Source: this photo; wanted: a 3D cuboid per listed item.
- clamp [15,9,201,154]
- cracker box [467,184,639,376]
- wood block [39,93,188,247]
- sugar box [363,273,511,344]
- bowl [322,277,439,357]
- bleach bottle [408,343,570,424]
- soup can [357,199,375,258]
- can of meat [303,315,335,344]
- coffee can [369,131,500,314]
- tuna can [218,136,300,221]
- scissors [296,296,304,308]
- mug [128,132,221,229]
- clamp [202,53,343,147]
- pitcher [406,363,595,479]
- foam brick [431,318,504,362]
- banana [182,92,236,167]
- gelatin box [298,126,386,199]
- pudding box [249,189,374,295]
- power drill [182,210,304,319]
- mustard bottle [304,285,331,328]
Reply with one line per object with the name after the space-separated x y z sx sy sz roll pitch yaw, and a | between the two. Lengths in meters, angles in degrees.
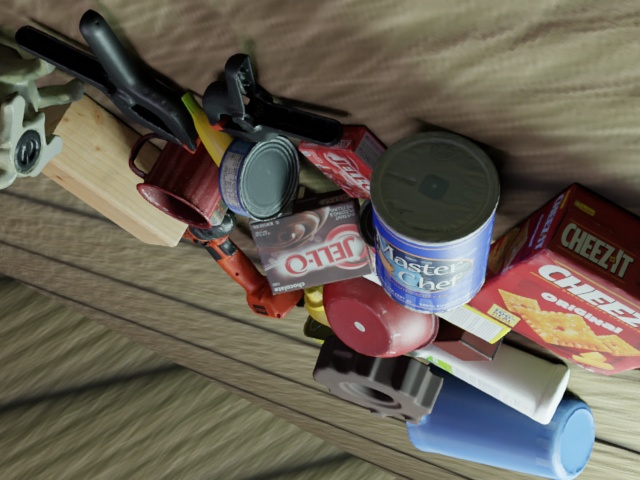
-0.203 -0.158 1.080 0.165 0.036 0.209 11 158 46 | clamp
0.237 0.046 0.933 0.164 0.072 0.214 28 163 -3 | cracker box
-0.251 -0.084 1.295 0.205 0.090 0.091 38 162 -32 | wood block
0.129 0.049 1.170 0.176 0.048 0.093 30 164 5 | sugar box
0.059 0.087 1.272 0.162 0.055 0.162 24 140 22 | bowl
0.185 0.145 1.350 0.251 0.068 0.102 25 163 18 | bleach bottle
0.081 0.000 1.053 0.069 0.068 0.102 20 163 25 | soup can
0.040 0.141 1.584 0.083 0.057 0.102 36 162 -34 | can of meat
0.095 -0.012 0.901 0.103 0.102 0.140 23 157 16 | coffee can
-0.060 -0.064 1.053 0.034 0.086 0.086 17 161 39 | tuna can
-0.016 0.088 1.495 0.096 0.016 0.202 24 -178 -19 | scissors
-0.152 -0.076 1.172 0.117 0.081 0.093 28 164 -3 | mug
-0.051 -0.114 0.967 0.120 0.039 0.172 37 168 -13 | clamp
0.254 0.250 1.474 0.243 0.149 0.145 8 138 43 | pitcher
0.177 0.110 1.269 0.053 0.051 0.078 31 164 -15 | foam brick
-0.078 -0.078 1.110 0.197 0.037 0.069 52 -165 -51 | banana
0.034 -0.069 0.980 0.073 0.030 0.089 9 156 47 | gelatin box
-0.007 0.001 1.100 0.113 0.039 0.090 -11 119 11 | pudding box
-0.107 0.021 1.390 0.187 0.057 0.185 48 165 -18 | power drill
0.031 0.097 1.418 0.096 0.058 0.191 43 -179 36 | mustard bottle
